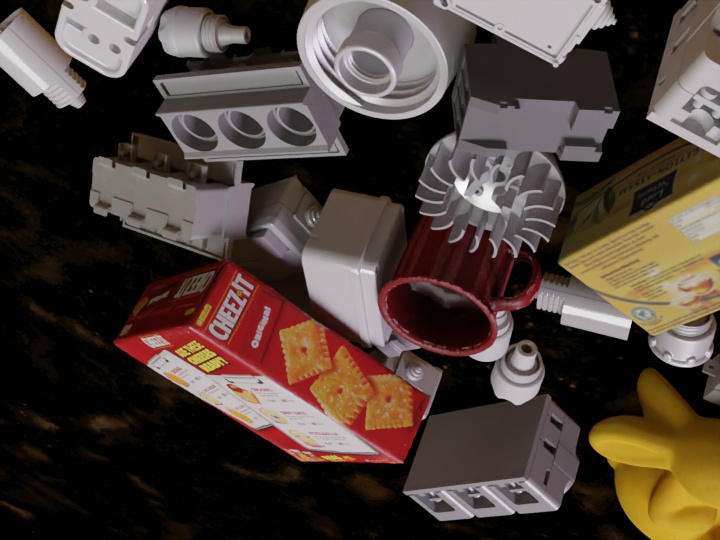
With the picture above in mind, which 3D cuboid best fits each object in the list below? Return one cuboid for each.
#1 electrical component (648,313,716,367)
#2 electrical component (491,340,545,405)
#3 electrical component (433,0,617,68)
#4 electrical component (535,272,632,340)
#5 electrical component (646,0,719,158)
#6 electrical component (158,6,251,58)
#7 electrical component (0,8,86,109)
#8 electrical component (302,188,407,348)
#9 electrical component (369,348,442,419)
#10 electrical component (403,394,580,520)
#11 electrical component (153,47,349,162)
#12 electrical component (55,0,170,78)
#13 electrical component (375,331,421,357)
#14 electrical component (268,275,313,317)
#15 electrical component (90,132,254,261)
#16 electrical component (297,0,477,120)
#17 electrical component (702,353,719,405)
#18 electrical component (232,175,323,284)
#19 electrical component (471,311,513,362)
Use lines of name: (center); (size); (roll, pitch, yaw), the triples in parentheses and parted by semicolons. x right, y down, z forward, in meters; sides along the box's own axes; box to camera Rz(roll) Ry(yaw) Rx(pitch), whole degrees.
electrical component: (0.240, 0.037, 0.791); (0.048, 0.048, 0.062); (13, 138, 15)
electrical component: (0.136, 0.083, 0.914); (0.043, 0.043, 0.062); (18, 144, 8)
electrical component: (0.099, -0.163, 0.588); (0.096, 0.061, 0.061); (26, 145, -4)
electrical component: (0.167, 0.022, 0.814); (0.081, 0.043, 0.043); (14, 145, 14)
electrical component: (0.241, -0.094, 0.572); (0.150, 0.089, 0.061); (27, 146, -5)
electrical component: (-0.105, -0.162, 0.735); (0.061, 0.035, 0.035); (7, 143, 19)
electrical component: (-0.241, -0.154, 0.817); (0.043, 0.043, 0.081); (-15, 130, 43)
electrical component: (0.000, 0.000, 0.851); (0.057, 0.078, 0.113); (13, 145, 16)
electrical component: (0.028, 0.113, 1.002); (0.062, 0.061, 0.096); (34, 145, -14)
electrical component: (0.125, 0.180, 1.010); (0.150, 0.089, 0.062); (-19, 127, 45)
electrical component: (-0.071, -0.117, 0.750); (0.121, 0.063, 0.078); (1, 140, 30)
electrical component: (-0.160, -0.183, 0.716); (0.054, 0.059, 0.095); (30, 146, -9)
electrical component: (0.035, 0.045, 0.922); (0.066, 0.048, 0.055); (41, 149, -24)
electrical component: (-0.085, 0.029, 0.960); (0.113, 0.057, 0.078); (-13, 131, 42)
electrical component: (-0.150, -0.058, 0.838); (0.121, 0.063, 0.078); (18, 106, 35)
electrical component: (0.013, -0.142, 0.669); (0.108, 0.060, 0.108); (16, 145, 12)
electrical component: (0.296, 0.081, 0.816); (0.066, 0.048, 0.055); (22, 153, 2)
electrical component: (-0.067, -0.029, 0.868); (0.096, 0.061, 0.061); (-13, 132, 41)
electrical component: (0.105, 0.042, 0.879); (0.040, 0.040, 0.078); (17, 145, 10)
